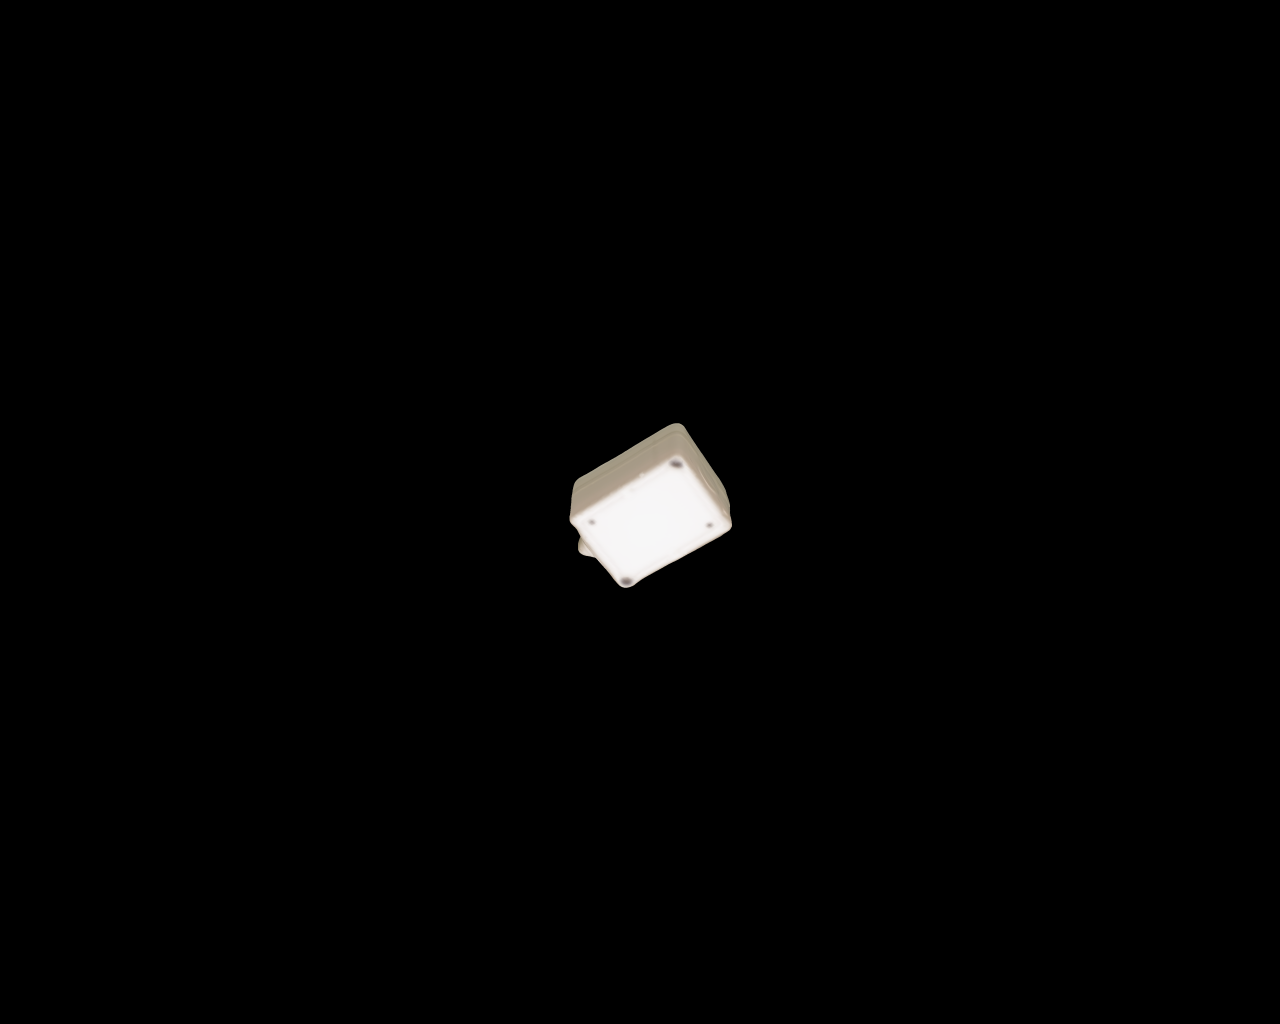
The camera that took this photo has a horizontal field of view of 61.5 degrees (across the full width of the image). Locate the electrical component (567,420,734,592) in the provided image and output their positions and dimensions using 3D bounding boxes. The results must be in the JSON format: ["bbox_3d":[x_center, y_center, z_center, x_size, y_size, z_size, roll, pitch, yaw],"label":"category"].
[{"bbox_3d":[0.001,-0.003,0.650,0.096,0.061,0.061,-30,23,14],"label":"electrical component"}]
